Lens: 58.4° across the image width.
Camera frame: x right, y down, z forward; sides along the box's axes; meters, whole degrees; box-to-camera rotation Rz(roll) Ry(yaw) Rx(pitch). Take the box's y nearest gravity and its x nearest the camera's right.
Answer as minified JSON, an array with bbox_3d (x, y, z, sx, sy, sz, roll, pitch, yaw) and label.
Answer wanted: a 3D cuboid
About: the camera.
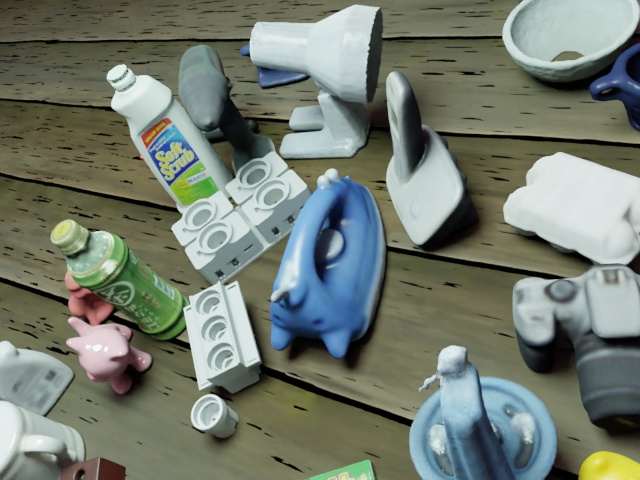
[{"bbox_3d":[0.256,0.099,0.533,0.143,0.101,0.137,-6,55,20],"label":"camera"}]

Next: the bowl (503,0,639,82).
[{"bbox_3d":[0.337,-0.269,0.775,0.167,0.075,0.167,-12,53,16],"label":"bowl"}]

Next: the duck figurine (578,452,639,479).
[{"bbox_3d":[0.257,0.215,0.461,0.077,0.086,0.104,-35,50,-2],"label":"duck figurine"}]

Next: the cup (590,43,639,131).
[{"bbox_3d":[0.379,-0.167,0.671,0.117,0.095,0.091,-14,52,15],"label":"cup"}]

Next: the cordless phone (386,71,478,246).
[{"bbox_3d":[0.116,-0.095,0.678,0.094,0.186,0.147,-26,50,6],"label":"cordless phone"}]

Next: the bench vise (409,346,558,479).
[{"bbox_3d":[0.141,0.183,0.447,0.121,0.220,0.207,-27,50,4],"label":"bench vise"}]

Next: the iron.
[{"bbox_3d":[0.006,0.002,0.686,0.118,0.142,0.258,2,58,25],"label":"iron"}]

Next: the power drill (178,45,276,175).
[{"bbox_3d":[-0.135,-0.174,0.830,0.075,0.209,0.229,-27,50,5],"label":"power drill"}]

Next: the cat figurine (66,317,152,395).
[{"bbox_3d":[-0.279,0.139,0.732,0.127,0.118,0.067,31,74,37],"label":"cat figurine"}]

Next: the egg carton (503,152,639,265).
[{"bbox_3d":[0.287,-0.032,0.633,0.149,0.070,0.107,29,72,36],"label":"egg carton"}]

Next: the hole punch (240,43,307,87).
[{"bbox_3d":[-0.075,-0.334,0.994,0.108,0.091,0.101,-7,55,20],"label":"hole punch"}]

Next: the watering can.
[{"bbox_3d":[-0.379,0.240,0.655,0.173,0.195,0.100,-28,50,4],"label":"watering can"}]

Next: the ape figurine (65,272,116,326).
[{"bbox_3d":[-0.329,0.072,0.819,0.077,0.092,0.076,-10,54,18],"label":"ape figurine"}]

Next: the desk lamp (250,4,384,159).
[{"bbox_3d":[0.006,-0.215,0.794,0.202,0.214,0.118,0,57,24],"label":"desk lamp"}]

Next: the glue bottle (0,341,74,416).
[{"bbox_3d":[-0.399,0.165,0.731,0.037,0.174,0.078,21,67,34],"label":"glue bottle"}]
